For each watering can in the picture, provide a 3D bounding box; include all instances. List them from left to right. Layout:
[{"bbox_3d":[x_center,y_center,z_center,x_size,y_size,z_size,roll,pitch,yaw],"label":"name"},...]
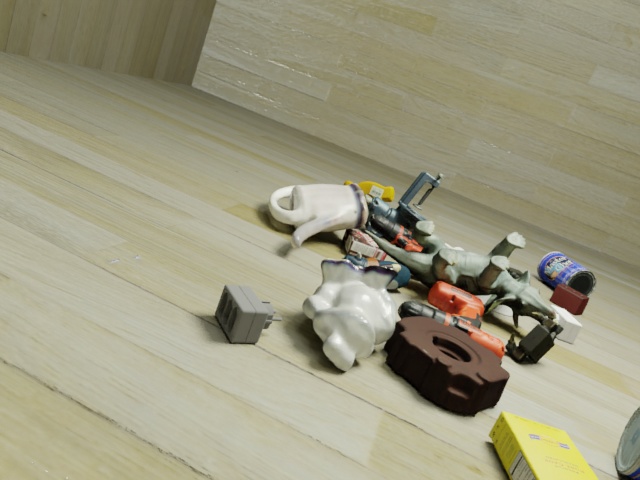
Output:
[{"bbox_3d":[0.003,-0.058,1.149,0.224,0.102,0.353,-2,23,-12],"label":"watering can"}]

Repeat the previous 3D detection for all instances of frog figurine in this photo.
[{"bbox_3d":[0.042,0.117,0.728,0.136,0.120,0.163,25,49,-19],"label":"frog figurine"}]
